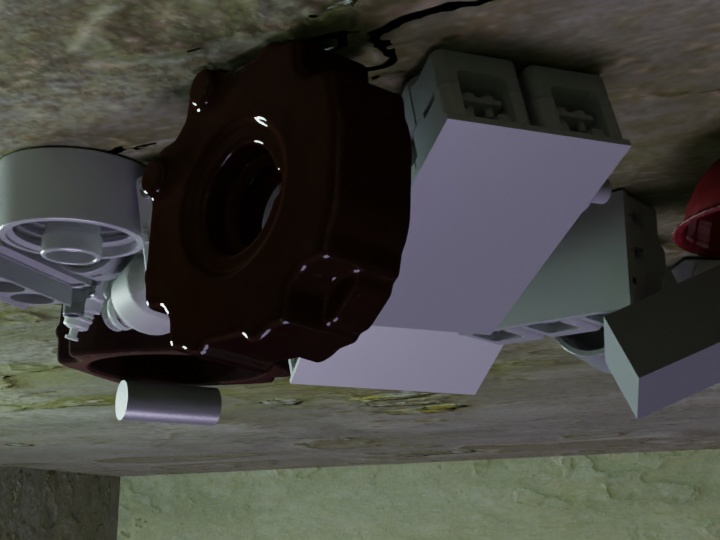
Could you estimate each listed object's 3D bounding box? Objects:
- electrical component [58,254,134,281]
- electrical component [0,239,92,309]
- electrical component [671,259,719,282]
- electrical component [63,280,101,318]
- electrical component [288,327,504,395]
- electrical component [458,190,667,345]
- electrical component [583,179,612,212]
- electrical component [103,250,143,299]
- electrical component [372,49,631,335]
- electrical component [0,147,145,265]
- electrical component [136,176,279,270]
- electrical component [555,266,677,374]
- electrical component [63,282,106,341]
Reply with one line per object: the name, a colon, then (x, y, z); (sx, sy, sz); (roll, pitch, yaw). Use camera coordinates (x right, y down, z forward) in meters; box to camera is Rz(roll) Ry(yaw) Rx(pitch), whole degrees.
electrical component: (-0.204, -0.020, 0.826); (0.055, 0.055, 0.047); (-1, 169, 5)
electrical component: (-0.272, -0.015, 0.826); (0.079, 0.063, 0.121); (-4, 164, 16)
electrical component: (0.327, 0.023, 0.991); (0.100, 0.048, 0.099); (1, 165, -3)
electrical component: (-0.241, 0.009, 0.913); (0.048, 0.062, 0.048); (0, 165, 0)
electrical component: (0.034, 0.054, 0.996); (0.186, 0.060, 0.105); (6, 133, -19)
electrical component: (0.154, 0.003, 0.836); (0.150, 0.089, 0.062); (-13, 160, 39)
electrical component: (0.136, -0.055, 0.711); (0.062, 0.043, 0.043); (5, 164, -23)
electrical component: (-0.161, 0.004, 0.911); (0.095, 0.053, 0.059); (-8, 163, 28)
electrical component: (0.061, -0.040, 0.636); (0.105, 0.060, 0.186); (6, 143, -18)
electrical component: (-0.198, -0.037, 0.746); (0.108, 0.060, 0.108); (0, 165, 0)
electrical component: (-0.100, -0.027, 0.715); (0.100, 0.099, 0.048); (-10, 175, 33)
electrical component: (0.210, 0.030, 0.915); (0.060, 0.108, 0.108); (21, 155, -39)
electrical component: (-0.244, 0.024, 0.955); (0.040, 0.078, 0.040); (15, 168, 3)
